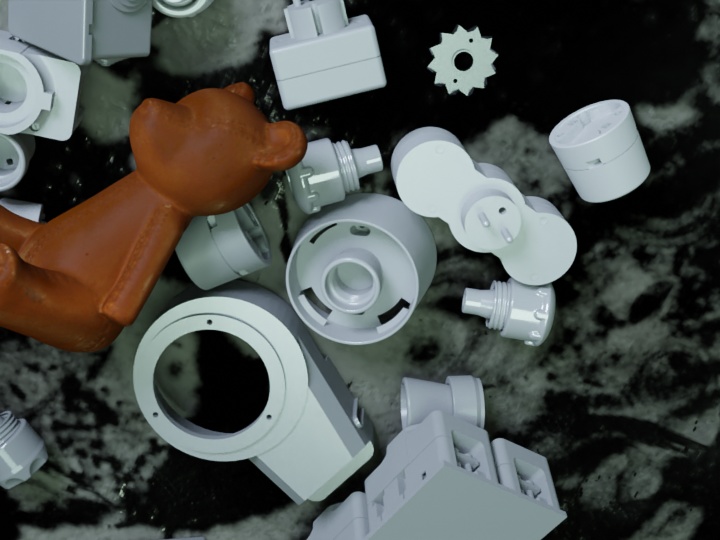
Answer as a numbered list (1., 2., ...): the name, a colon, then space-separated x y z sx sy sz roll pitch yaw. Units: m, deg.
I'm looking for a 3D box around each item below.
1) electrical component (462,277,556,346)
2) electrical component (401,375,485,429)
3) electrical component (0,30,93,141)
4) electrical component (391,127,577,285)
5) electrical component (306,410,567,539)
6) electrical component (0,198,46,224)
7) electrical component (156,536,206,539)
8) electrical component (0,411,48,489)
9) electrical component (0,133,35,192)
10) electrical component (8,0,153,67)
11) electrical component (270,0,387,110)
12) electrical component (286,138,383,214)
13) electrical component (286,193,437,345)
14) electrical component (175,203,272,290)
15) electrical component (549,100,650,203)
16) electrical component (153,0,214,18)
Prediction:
1. electrical component: 0.103 0.026 0.751 0.062 0.048 0.048 9 111 -1
2. electrical component: 0.059 0.099 0.776 0.055 0.045 0.045 -1 112 -4
3. electrical component: -0.217 -0.116 0.663 0.089 0.055 0.050 11 110 -9
4. electrical component: 0.084 -0.036 0.708 0.138 0.073 0.052 33 106 -16
5. electrical component: 0.043 0.190 0.778 0.105 0.060 0.186 26 122 -23
6. electrical component: -0.240 -0.031 0.704 0.065 0.044 0.044 9 111 -13
7. electrical component: -0.157 0.250 0.817 0.083 0.047 0.075 -3 110 -3
8. electrical component: -0.254 0.120 0.761 0.043 0.043 0.062 -31 109 8
9. electrical component: -0.228 -0.075 0.684 0.040 0.046 0.040 -2 112 -4
10. electrical component: -0.162 -0.172 0.625 0.048 0.100 0.099 -14 120 -42
11. electrical component: -0.025 -0.148 0.670 0.066 0.047 0.076 -14 112 1
12. electrical component: -0.017 -0.066 0.706 0.062 0.048 0.048 -16 112 -6
13. electrical component: 0.000 0.000 0.735 0.099 0.064 0.099 3 111 9
14. electrical component: -0.092 -0.018 0.713 0.047 0.055 0.055 -25 111 10
15. electrical component: 0.160 -0.077 0.709 0.055 0.055 0.047 -28 115 7
16. electrical component: -0.109 -0.173 0.646 0.048 0.062 0.048 -2 111 -4
